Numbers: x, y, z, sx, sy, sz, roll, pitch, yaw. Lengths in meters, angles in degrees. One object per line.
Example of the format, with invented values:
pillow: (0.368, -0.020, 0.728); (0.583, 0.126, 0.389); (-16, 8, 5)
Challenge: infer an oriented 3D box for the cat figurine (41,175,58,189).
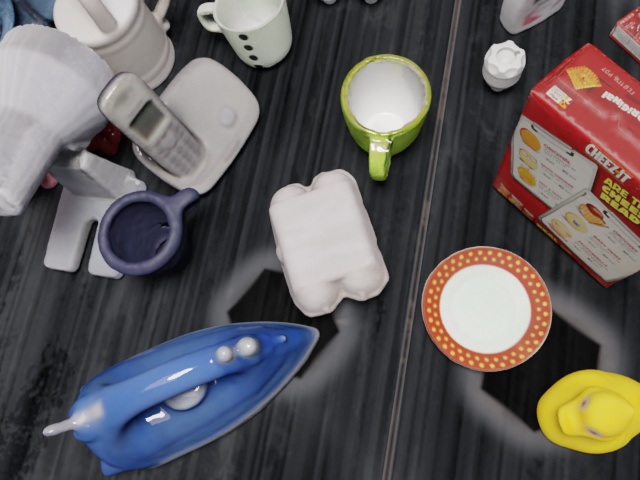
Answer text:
cat figurine: (-0.369, -0.099, 0.669); (0.067, 0.118, 0.127); (-28, 73, 0)

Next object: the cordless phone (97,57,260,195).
cordless phone: (-0.149, -0.142, 0.615); (0.094, 0.185, 0.148); (28, 81, 14)

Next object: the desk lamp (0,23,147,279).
desk lamp: (-0.270, -0.081, 0.601); (0.117, 0.214, 0.203); (6, 76, 10)

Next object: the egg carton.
egg carton: (0.006, 0.002, 0.615); (0.107, 0.069, 0.150); (-20, 73, 3)

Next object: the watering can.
watering can: (-0.254, -0.251, 0.654); (0.100, 0.194, 0.173); (33, 82, 15)

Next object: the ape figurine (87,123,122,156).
ape figurine: (-0.276, -0.153, 0.684); (0.078, 0.092, 0.076); (-42, 73, -4)

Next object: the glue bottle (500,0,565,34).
glue bottle: (0.240, -0.294, 0.606); (0.078, 0.173, 0.037); (-33, 73, -1)

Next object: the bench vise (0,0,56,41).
bench vise: (-0.389, -0.285, 0.668); (0.121, 0.220, 0.207); (35, 83, 15)

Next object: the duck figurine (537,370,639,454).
duck figurine: (0.261, 0.159, 0.528); (0.104, 0.086, 0.077); (-13, 74, 5)

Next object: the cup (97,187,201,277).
cup: (-0.170, -0.007, 0.629); (0.118, 0.095, 0.091); (-40, 73, -3)

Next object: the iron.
iron: (-0.127, 0.137, 0.560); (0.258, 0.141, 0.118); (-26, 73, 1)
